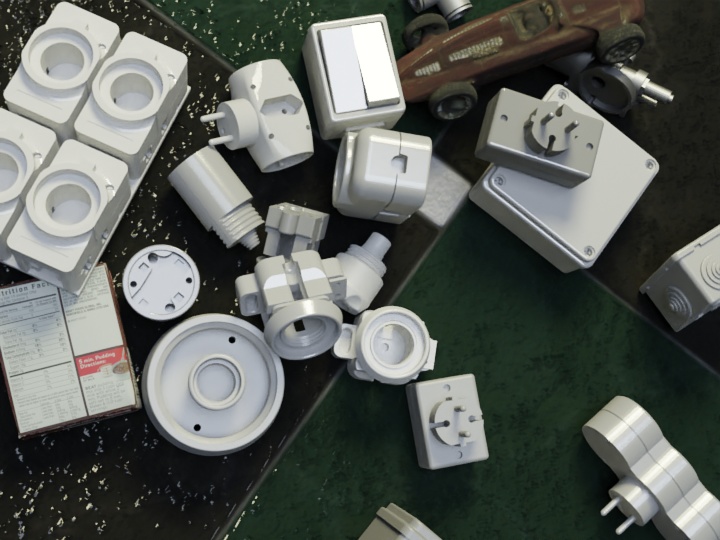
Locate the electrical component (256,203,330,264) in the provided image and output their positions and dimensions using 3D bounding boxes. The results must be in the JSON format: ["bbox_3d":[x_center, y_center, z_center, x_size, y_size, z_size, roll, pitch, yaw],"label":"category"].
[{"bbox_3d":[-0.052,-0.018,0.817,0.048,0.066,0.055,16,100,10],"label":"electrical component"}]

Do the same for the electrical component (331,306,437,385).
[{"bbox_3d":[0.021,0.058,0.820,0.078,0.057,0.058,10,81,-9],"label":"electrical component"}]

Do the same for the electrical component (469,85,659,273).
[{"bbox_3d":[0.163,-0.072,0.864,0.109,0.056,0.108,38,78,-3],"label":"electrical component"}]

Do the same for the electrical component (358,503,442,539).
[{"bbox_3d":[0.052,0.227,0.776,0.109,0.109,0.056,41,80,-3],"label":"electrical component"}]

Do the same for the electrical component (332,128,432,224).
[{"bbox_3d":[0.013,-0.071,0.816,0.059,0.095,0.053,8,81,-9],"label":"electrical component"}]

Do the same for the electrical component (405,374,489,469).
[{"bbox_3d":[0.070,0.114,0.811,0.047,0.077,0.065,-9,84,-11],"label":"electrical component"}]

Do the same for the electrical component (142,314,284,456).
[{"bbox_3d":[-0.106,0.083,0.791,0.108,0.060,0.108,1,82,-10],"label":"electrical component"}]

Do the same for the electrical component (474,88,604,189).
[{"bbox_3d":[0.138,-0.101,0.794,0.083,0.076,0.047,17,79,-7],"label":"electrical component"}]

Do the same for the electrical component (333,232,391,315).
[{"bbox_3d":[0.000,0.000,0.831,0.043,0.043,0.062,36,77,-4],"label":"electrical component"}]

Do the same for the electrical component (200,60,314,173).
[{"bbox_3d":[-0.084,-0.114,0.826,0.079,0.043,0.077,-18,86,-30],"label":"electrical component"}]

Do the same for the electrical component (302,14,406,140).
[{"bbox_3d":[-0.004,-0.145,0.841,0.062,0.061,0.096,-11,84,-11],"label":"electrical component"}]

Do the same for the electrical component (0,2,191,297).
[{"bbox_3d":[-0.211,-0.091,0.777,0.105,0.060,0.186,24,70,0],"label":"electrical component"}]

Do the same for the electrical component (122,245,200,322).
[{"bbox_3d":[-0.148,0.012,0.800,0.055,0.047,0.055,1,82,-10],"label":"electrical component"}]

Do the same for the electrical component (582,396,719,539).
[{"bbox_3d":[0.221,0.174,0.842,0.074,0.052,0.138,-39,90,-13],"label":"electrical component"}]

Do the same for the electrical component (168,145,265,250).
[{"bbox_3d":[-0.104,-0.050,0.819,0.043,0.043,0.081,-38,91,-13],"label":"electrical component"}]

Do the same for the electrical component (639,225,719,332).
[{"bbox_3d":[0.283,0.000,0.855,0.100,0.099,0.048,-30,76,-13],"label":"electrical component"}]

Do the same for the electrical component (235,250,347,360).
[{"bbox_3d":[-0.045,0.027,0.773,0.078,0.058,0.057,-11,51,-12],"label":"electrical component"}]
